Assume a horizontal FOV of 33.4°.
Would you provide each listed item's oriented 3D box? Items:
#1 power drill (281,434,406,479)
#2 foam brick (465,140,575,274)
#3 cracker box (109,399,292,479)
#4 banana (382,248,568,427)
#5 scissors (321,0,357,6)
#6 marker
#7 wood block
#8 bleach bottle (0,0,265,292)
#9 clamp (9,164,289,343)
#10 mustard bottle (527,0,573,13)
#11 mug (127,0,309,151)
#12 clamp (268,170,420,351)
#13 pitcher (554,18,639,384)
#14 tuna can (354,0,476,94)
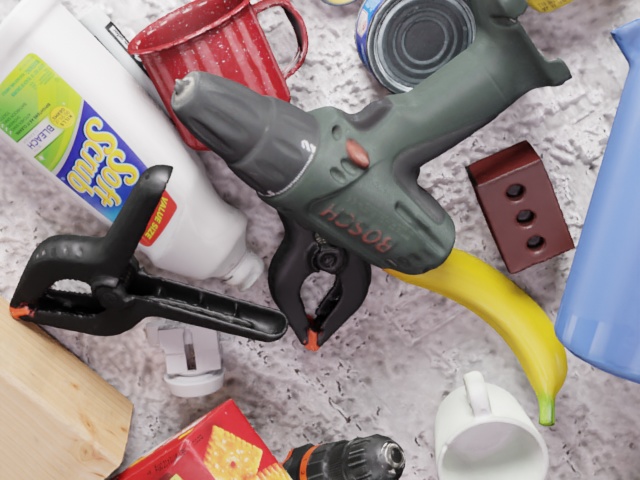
[{"bbox_3d":[0.049,0.226,0.844,0.187,0.057,0.185,41,141,-17],"label":"power drill"},{"bbox_3d":[0.147,-0.024,0.787,0.053,0.051,0.078,-24,111,7],"label":"foam brick"},{"bbox_3d":[-0.069,0.250,0.813,0.164,0.072,0.214,-36,89,38],"label":"cracker box"},{"bbox_3d":[0.128,0.054,0.814,0.197,0.069,0.037,43,141,-11],"label":"banana"},{"bbox_3d":[0.057,-0.222,0.702,0.202,0.016,0.096,-26,138,9],"label":"scissors"},{"bbox_3d":[-0.124,-0.114,0.756,0.020,0.020,0.121,-36,109,11],"label":"marker"},{"bbox_3d":[-0.250,0.109,0.802,0.091,0.090,0.206,-43,108,14],"label":"wood block"},{"bbox_3d":[-0.132,-0.057,0.752,0.103,0.068,0.250,-37,111,29],"label":"bleach bottle"},{"bbox_3d":[-0.144,0.020,0.755,0.210,0.036,0.164,-6,132,25],"label":"clamp"},{"bbox_3d":[0.121,-0.230,0.662,0.096,0.058,0.191,-40,133,18],"label":"mustard bottle"},{"bbox_3d":[-0.061,-0.120,0.724,0.117,0.093,0.081,-31,116,-12],"label":"mug"},{"bbox_3d":[-0.005,0.001,0.796,0.120,0.039,0.171,15,110,-9],"label":"clamp"},{"bbox_3d":[0.259,-0.023,0.729,0.144,0.149,0.243,5,107,-41],"label":"pitcher"},{"bbox_3d":[0.069,-0.142,0.739,0.086,0.034,0.086,-5,117,-10],"label":"tuna can"}]
